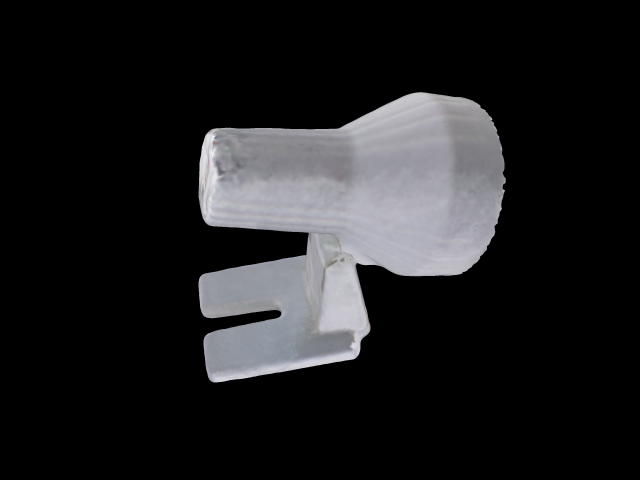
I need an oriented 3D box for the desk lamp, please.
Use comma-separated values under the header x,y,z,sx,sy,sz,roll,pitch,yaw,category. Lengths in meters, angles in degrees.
x,y,z,sx,sy,sz,roll,pitch,yaw,category
0.004,0.001,0.400,0.203,0.214,0.117,-10,53,-7,desk lamp
